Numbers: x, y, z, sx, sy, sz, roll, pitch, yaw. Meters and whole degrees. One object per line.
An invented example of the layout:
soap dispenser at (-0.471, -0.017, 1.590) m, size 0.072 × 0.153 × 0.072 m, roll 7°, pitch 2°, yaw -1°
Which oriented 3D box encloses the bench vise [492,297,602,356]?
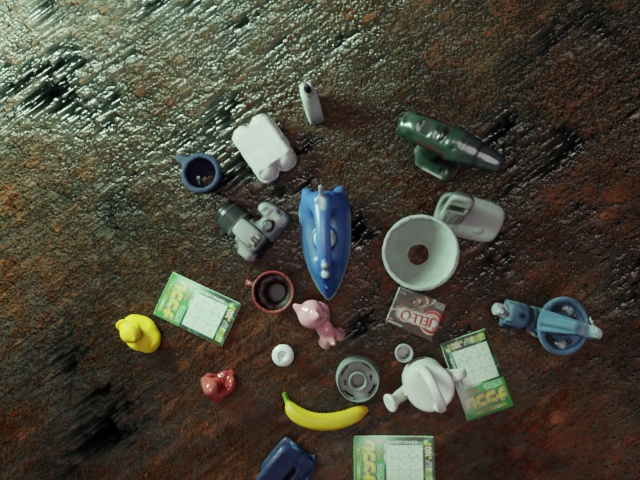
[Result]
bench vise at (0.465, 0.179, 1.169) m, size 0.207 × 0.220 × 0.121 m, roll -4°, pitch 85°, yaw 3°

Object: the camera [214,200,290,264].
camera at (-0.159, -0.038, 1.284) m, size 0.137 × 0.101 × 0.143 m, roll 40°, pitch 89°, yaw 6°

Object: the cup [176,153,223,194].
cup at (-0.270, -0.151, 1.303) m, size 0.117 × 0.095 × 0.092 m, roll 34°, pitch 88°, yaw 6°

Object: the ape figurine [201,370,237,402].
ape figurine at (-0.229, 0.323, 1.264) m, size 0.077 × 0.092 × 0.076 m, roll 25°, pitch 87°, yaw 5°

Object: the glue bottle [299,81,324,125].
glue bottle at (-0.023, -0.313, 1.262) m, size 0.037 × 0.173 × 0.078 m, roll -22°, pitch 84°, yaw 2°

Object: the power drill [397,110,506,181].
power drill at (0.270, -0.190, 1.217) m, size 0.229 × 0.208 × 0.076 m, roll 28°, pitch 88°, yaw 5°

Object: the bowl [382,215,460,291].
bowl at (0.219, 0.030, 1.269) m, size 0.167 × 0.075 × 0.167 m, roll 0°, pitch 85°, yaw 4°

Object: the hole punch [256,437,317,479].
hole punch at (-0.070, 0.499, 1.240) m, size 0.101 × 0.091 × 0.109 m, roll 38°, pitch 89°, yaw 6°

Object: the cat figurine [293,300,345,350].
cat figurine at (-0.002, 0.180, 1.249) m, size 0.067 × 0.118 × 0.128 m, roll -35°, pitch 84°, yaw 0°

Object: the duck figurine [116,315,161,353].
duck figurine at (-0.413, 0.213, 1.287) m, size 0.104 × 0.086 × 0.077 m, roll 39°, pitch 89°, yaw 6°

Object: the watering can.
watering can at (0.220, 0.309, 1.186) m, size 0.173 × 0.194 × 0.101 m, roll -43°, pitch 84°, yaw -1°

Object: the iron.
iron at (0.011, 0.004, 1.250) m, size 0.118 × 0.141 × 0.258 m, roll -4°, pitch 85°, yaw 3°

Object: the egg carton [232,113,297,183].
egg carton at (-0.125, -0.211, 1.312) m, size 0.107 × 0.069 × 0.150 m, roll -35°, pitch 84°, yaw 0°

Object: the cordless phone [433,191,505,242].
cordless phone at (0.323, -0.057, 1.214) m, size 0.147 × 0.185 × 0.094 m, roll 12°, pitch 86°, yaw 5°
